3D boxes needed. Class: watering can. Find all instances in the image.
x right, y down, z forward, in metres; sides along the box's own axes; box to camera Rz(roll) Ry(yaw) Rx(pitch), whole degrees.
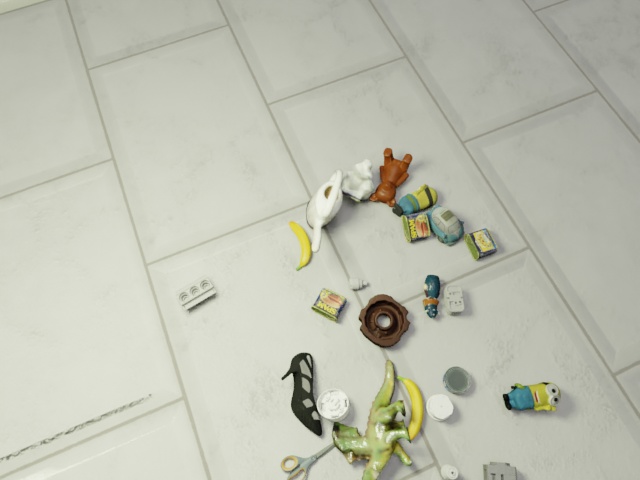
[{"bbox_3d":[0.006,-0.094,1.861,0.104,0.354,0.221,23,-22,-9],"label":"watering can"}]

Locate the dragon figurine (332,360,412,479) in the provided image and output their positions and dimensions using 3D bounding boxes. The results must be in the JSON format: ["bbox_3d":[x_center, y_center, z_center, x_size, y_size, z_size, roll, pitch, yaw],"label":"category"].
[{"bbox_3d":[0.154,0.589,1.614,0.243,0.420,0.119,-10,-40,2],"label":"dragon figurine"}]

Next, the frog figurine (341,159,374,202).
[{"bbox_3d":[0.151,-0.231,1.956,0.122,0.159,0.139,22,7,-42],"label":"frog figurine"}]
